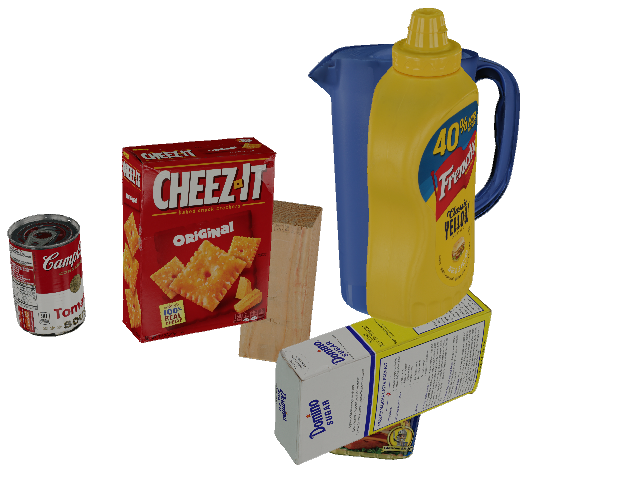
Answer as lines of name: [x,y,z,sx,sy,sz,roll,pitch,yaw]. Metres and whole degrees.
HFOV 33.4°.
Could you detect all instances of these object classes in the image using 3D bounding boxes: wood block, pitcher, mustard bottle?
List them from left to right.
wood block: [-0.056,0.057,1.485,0.090,0.206,0.090,8,22,6]
pitcher: [0.084,-0.057,0.975,0.149,0.243,0.144,14,22,39]
mustard bottle: [0.064,-0.048,0.662,0.058,0.192,0.096,16,33,31]

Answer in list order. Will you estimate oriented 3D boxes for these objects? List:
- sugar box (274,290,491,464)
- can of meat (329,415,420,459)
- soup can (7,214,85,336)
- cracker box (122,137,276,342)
sugar box: [0.049,0.104,0.847,0.176,0.093,0.048,-15,39,-24]
can of meat: [0.052,0.172,1.084,0.102,0.084,0.057,7,19,-6]
soup can: [-0.267,0.034,1.044,0.068,0.102,0.068,2,28,-1]
cracker box: [-0.139,-0.002,1.218,0.163,0.214,0.072,-8,24,-29]
